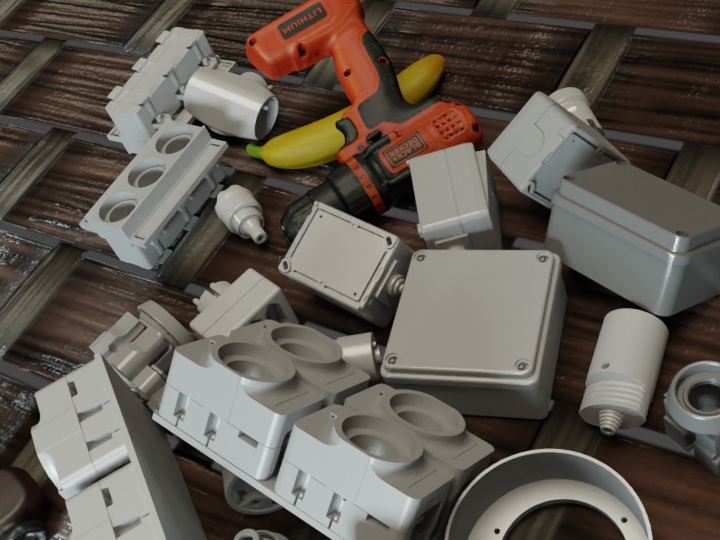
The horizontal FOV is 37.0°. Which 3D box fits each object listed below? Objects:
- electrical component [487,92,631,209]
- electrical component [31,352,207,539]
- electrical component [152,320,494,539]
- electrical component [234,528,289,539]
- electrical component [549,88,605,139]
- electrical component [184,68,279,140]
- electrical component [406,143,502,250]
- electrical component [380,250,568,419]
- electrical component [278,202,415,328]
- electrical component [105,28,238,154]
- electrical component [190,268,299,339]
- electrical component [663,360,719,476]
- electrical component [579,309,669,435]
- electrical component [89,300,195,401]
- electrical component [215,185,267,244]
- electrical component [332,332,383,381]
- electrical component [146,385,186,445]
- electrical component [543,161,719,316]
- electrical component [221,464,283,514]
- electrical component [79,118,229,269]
[{"bbox_3d":[0.151,-0.083,0.807,0.061,0.096,0.061,-50,45,17],"label":"electrical component"},{"bbox_3d":[-0.151,0.160,0.706,0.060,0.105,0.186,-30,46,-4],"label":"electrical component"},{"bbox_3d":[-0.022,0.099,0.677,0.186,0.060,0.105,28,22,26],"label":"electrical component"},{"bbox_3d":[-0.061,0.185,0.678,0.048,0.062,0.048,-11,48,13],"label":"electrical component"},{"bbox_3d":[0.171,-0.117,0.862,0.040,0.040,0.046,-23,52,2],"label":"electrical component"},{"bbox_3d":[-0.111,-0.161,1.007,0.077,0.044,0.079,24,37,16],"label":"electrical component"},{"bbox_3d":[0.077,-0.041,0.818,0.061,0.061,0.096,-15,47,9],"label":"electrical component"},{"bbox_3d":[0.082,0.043,0.747,0.109,0.056,0.108,1,52,22],"label":"electrical component"},{"bbox_3d":[0.000,0.000,0.810,0.096,0.061,0.061,25,83,30],"label":"electrical component"},{"bbox_3d":[-0.186,-0.173,1.038,0.079,0.063,0.121,14,58,31],"label":"electrical component"},{"bbox_3d":[-0.100,0.033,0.835,0.066,0.047,0.077,-44,49,-17],"label":"electrical component"},{"bbox_3d":[0.213,0.087,0.656,0.048,0.055,0.066,-37,47,-11],"label":"electrical component"},{"bbox_3d":[0.170,0.070,0.696,0.043,0.043,0.081,7,54,27],"label":"electrical component"},{"bbox_3d":[-0.164,0.061,0.831,0.078,0.058,0.057,30,70,38],"label":"electrical component"},{"bbox_3d":[-0.097,-0.044,0.910,0.035,0.035,0.061,-34,49,-8],"label":"electrical component"},{"bbox_3d":[-0.017,0.066,0.778,0.065,0.044,0.044,-10,48,8],"label":"electrical component"},{"bbox_3d":[-0.123,0.095,0.792,0.055,0.045,0.045,-41,48,-14],"label":"electrical component"},{"bbox_3d":[0.193,-0.025,0.740,0.078,0.057,0.113,-17,37,-37],"label":"electrical component"},{"bbox_3d":[-0.069,0.131,0.735,0.055,0.055,0.047,-24,43,1],"label":"electrical component"},{"bbox_3d":[-0.174,-0.065,0.940,0.079,0.063,0.121,16,59,32],"label":"electrical component"}]
